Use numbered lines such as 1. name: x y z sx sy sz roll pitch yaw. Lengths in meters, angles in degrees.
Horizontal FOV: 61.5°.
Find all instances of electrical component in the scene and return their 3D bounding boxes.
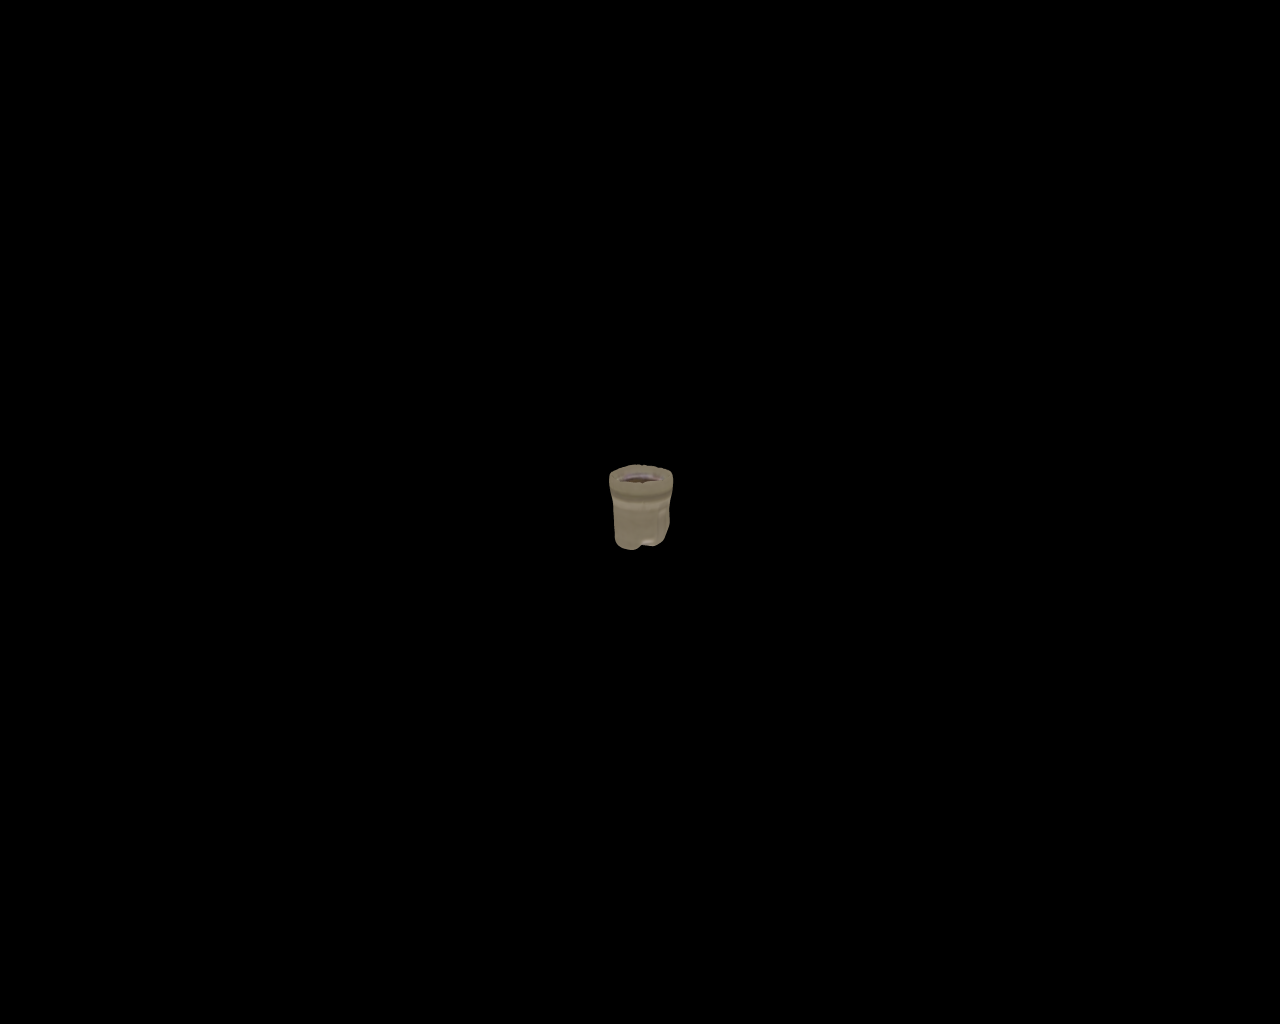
1. electrical component: 0.001 -0.003 0.650 0.040 0.046 0.040 0 20 0
